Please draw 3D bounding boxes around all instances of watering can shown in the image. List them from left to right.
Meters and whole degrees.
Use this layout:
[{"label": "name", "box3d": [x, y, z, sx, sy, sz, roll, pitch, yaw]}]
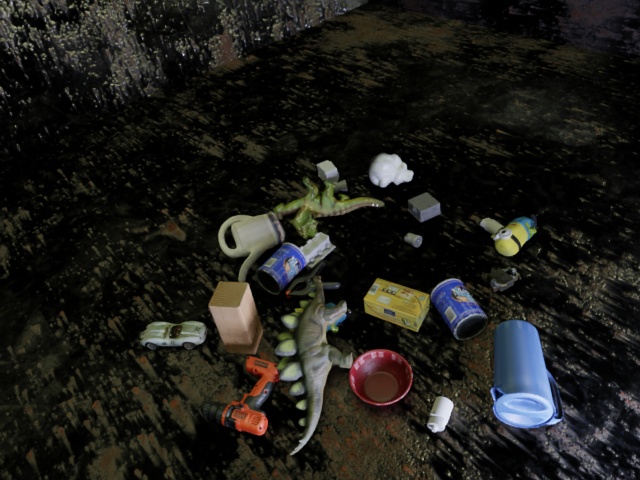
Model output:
[{"label": "watering can", "box3d": [-0.223, 0.011, 1.761, 0.225, 0.101, 0.355, -19, 40, -11]}]

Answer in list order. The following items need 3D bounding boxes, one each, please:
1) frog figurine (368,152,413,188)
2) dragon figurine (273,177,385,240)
[{"label": "frog figurine", "box3d": [0.270, -0.260, 1.980, 0.161, 0.121, 0.138, 33, 88, 28]}, {"label": "dragon figurine", "box3d": [0.006, -0.094, 1.870, 0.412, 0.119, 0.247, 14, 62, 28]}]
